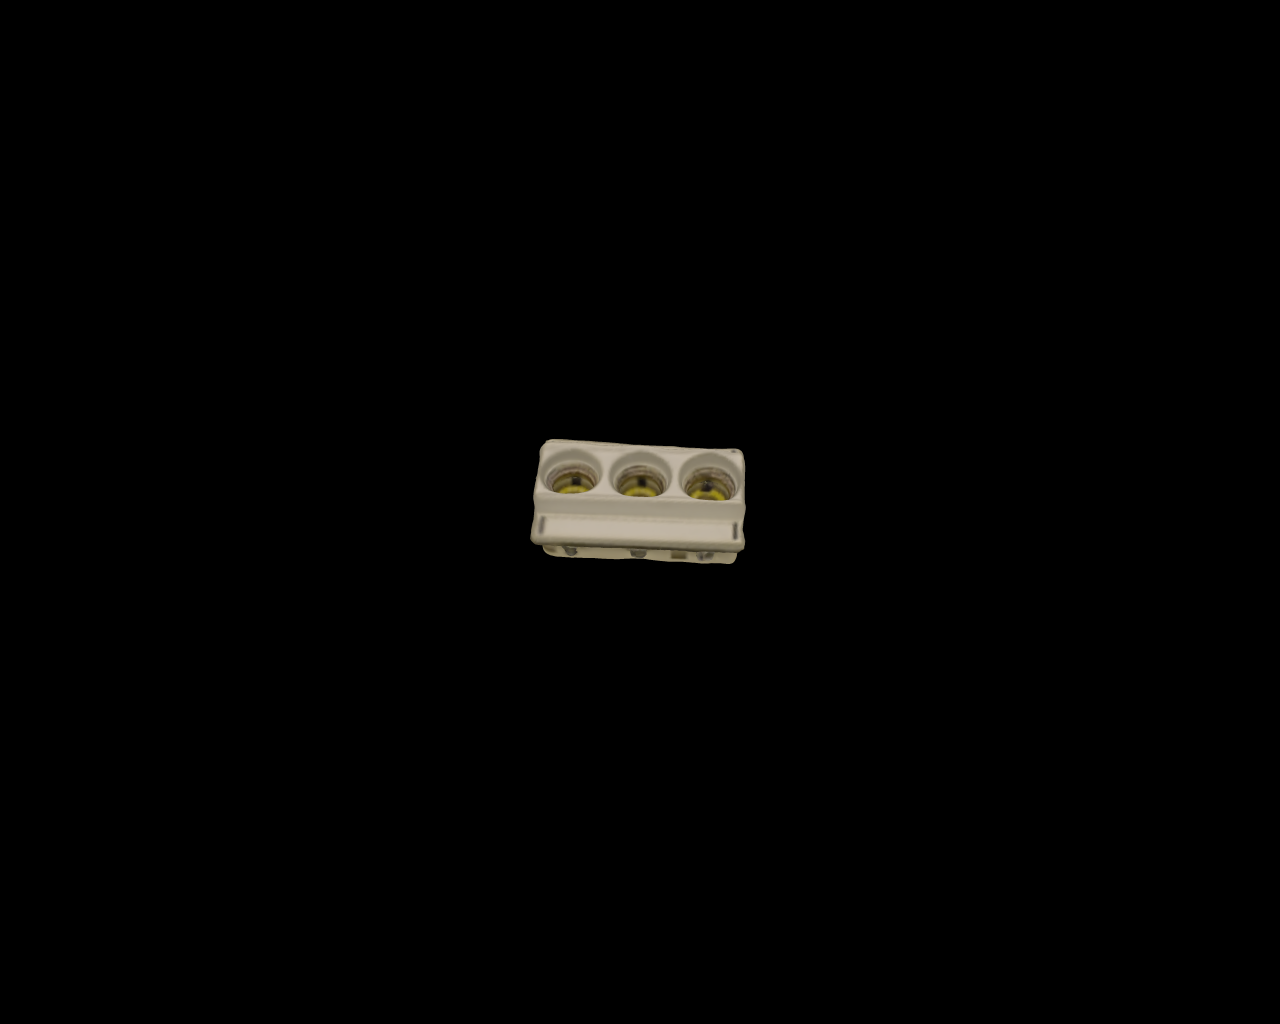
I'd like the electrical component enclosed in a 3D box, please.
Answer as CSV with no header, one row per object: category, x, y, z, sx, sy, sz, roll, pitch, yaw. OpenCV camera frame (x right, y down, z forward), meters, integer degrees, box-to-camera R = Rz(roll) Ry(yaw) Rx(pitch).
electrical component,0.001,-0.003,0.650,0.121,0.079,0.063,2,-40,2
